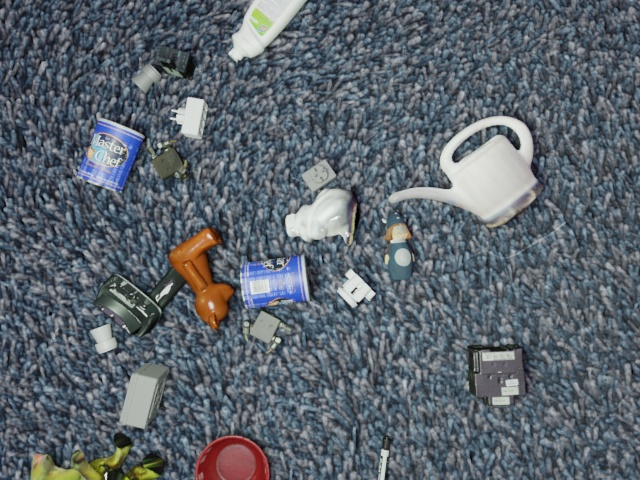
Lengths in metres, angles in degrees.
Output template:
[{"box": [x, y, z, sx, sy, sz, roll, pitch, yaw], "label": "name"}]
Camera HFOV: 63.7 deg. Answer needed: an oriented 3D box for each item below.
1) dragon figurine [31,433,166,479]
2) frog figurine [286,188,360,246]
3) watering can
[{"box": [-0.456, 0.576, 1.120, 0.411, 0.123, 0.240, 34, 105, 4], "label": "dragon figurine"}, {"box": [0.003, -0.057, 1.136, 0.159, 0.120, 0.140, 8, 55, 9], "label": "frog figurine"}, {"box": [0.341, -0.122, 1.139, 0.348, 0.104, 0.225, -37, 88, -3], "label": "watering can"}]
